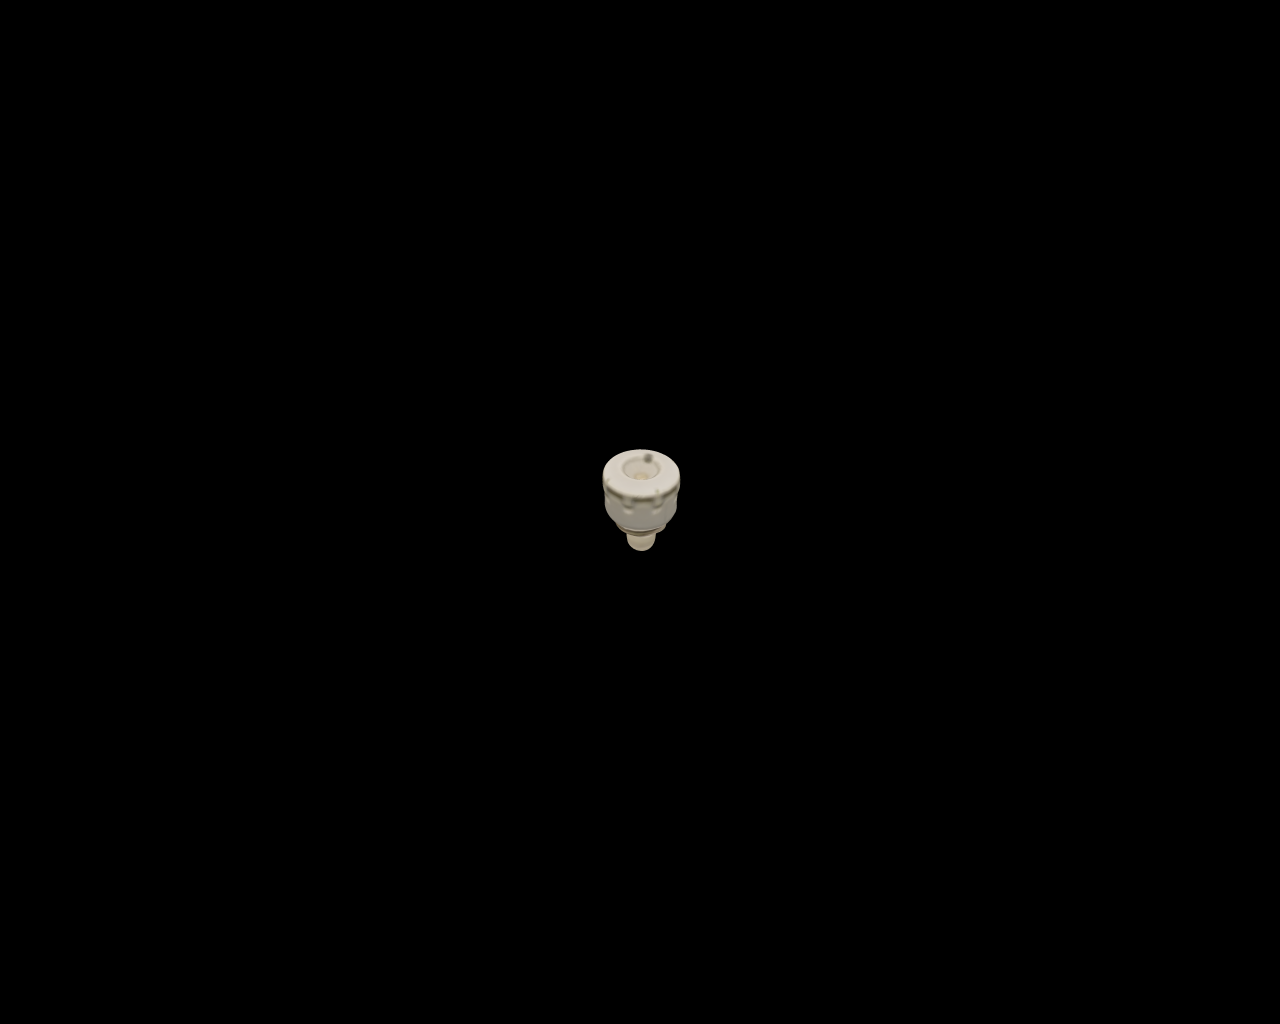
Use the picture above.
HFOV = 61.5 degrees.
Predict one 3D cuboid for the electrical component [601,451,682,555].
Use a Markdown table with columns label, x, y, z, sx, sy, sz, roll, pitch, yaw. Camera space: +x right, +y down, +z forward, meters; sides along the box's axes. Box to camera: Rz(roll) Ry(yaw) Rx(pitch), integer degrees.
| label | x | y | z | sx | sy | sz | roll | pitch | yaw |
| --- | --- | --- | --- | --- | --- | --- | --- | --- | --- |
| electrical component | 0.001 | -0.003 | 0.650 | 0.048 | 0.062 | 0.048 | 0 | 39 | 0 |
